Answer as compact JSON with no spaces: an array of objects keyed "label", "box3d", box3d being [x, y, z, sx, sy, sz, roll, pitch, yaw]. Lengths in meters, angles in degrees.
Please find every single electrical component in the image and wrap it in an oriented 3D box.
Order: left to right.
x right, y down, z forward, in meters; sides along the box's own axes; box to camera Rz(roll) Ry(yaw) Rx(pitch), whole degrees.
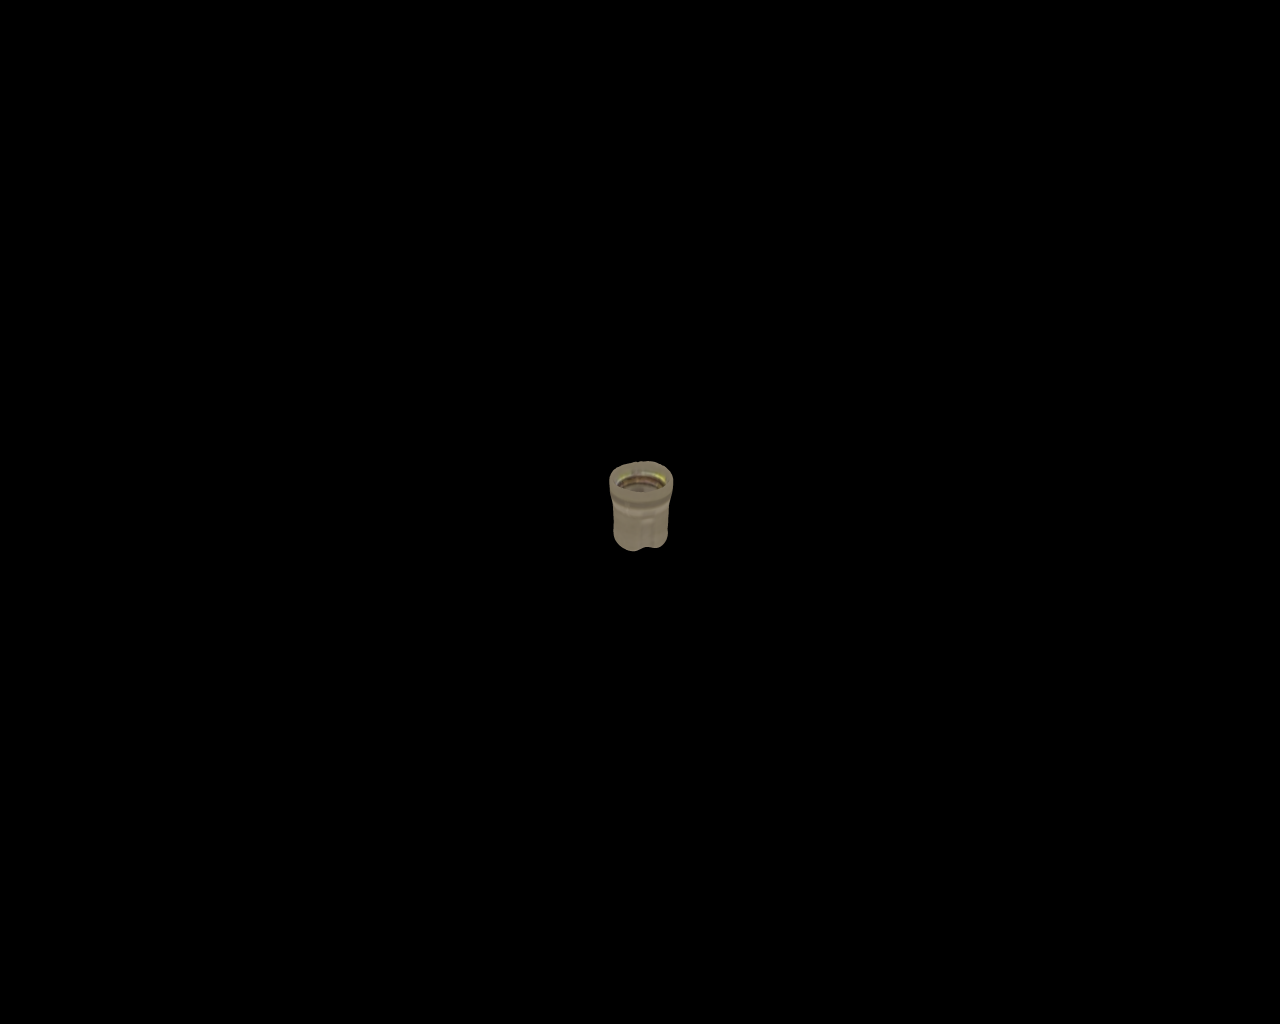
[{"label":"electrical component","box3d":[0.001,-0.003,0.650,0.040,0.046,0.040,0,31,0]}]
